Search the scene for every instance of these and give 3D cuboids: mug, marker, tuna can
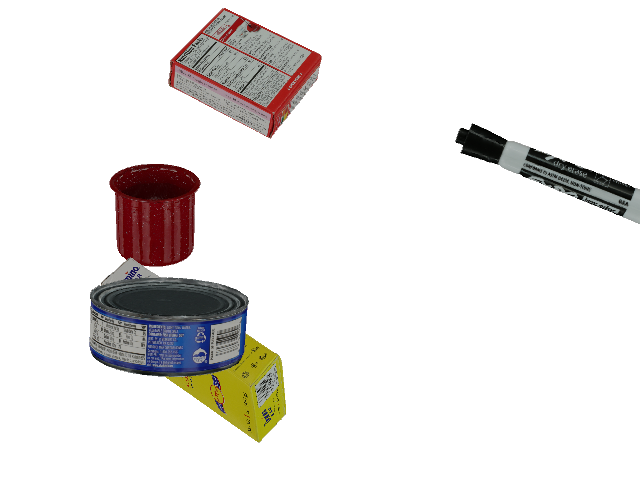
[{"bbox_3d":[-0.175,-0.031,1.132,0.093,0.081,0.117,-1,28,-10],"label":"mug"},{"bbox_3d":[0.136,-0.039,0.621,0.121,0.020,0.020,23,4,9],"label":"marker"},{"bbox_3d":[-0.083,0.046,0.583,0.086,0.034,0.086,4,11,-1],"label":"tuna can"}]

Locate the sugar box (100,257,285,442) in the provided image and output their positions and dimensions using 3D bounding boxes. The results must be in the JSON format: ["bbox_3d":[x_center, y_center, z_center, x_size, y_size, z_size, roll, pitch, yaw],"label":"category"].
[{"bbox_3d":[-0.112,0.095,0.933,0.176,0.093,0.048,28,55,24],"label":"sugar box"}]

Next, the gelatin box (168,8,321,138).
[{"bbox_3d":[-0.055,-0.124,0.782,0.089,0.073,0.030,27,-36,10],"label":"gelatin box"}]
